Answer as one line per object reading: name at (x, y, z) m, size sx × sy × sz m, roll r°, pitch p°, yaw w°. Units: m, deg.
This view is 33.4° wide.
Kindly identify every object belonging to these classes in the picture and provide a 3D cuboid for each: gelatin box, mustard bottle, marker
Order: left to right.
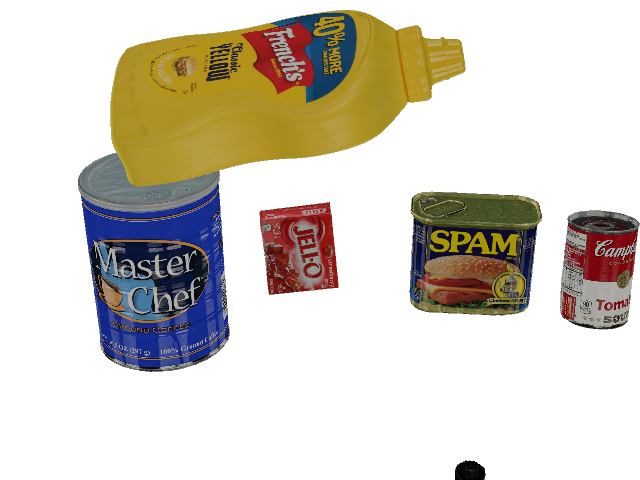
mustard bottle at (-0.016, -0.085, 0.591) m, size 0.192 × 0.058 × 0.096 m, roll -9°, pitch 43°, yaw 8°
gelatin box at (-0.022, 0.009, 1.087) m, size 0.073 × 0.089 × 0.030 m, roll -6°, pitch 28°, yaw -1°
marker at (0.091, 0.186, 0.687) m, size 0.020 × 0.121 × 0.020 m, roll 1°, pitch 36°, yaw -1°

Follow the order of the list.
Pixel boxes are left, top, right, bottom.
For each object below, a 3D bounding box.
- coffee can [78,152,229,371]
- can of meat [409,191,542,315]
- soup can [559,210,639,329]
coffee can at (-0.123, 0.013, 0.808) m, size 0.103 × 0.140 × 0.103 m, roll -1°, pitch 28°, yaw 0°
can of meat at (0.121, 0.011, 0.857) m, size 0.102 × 0.084 × 0.057 m, roll 3°, pitch 25°, yaw 4°
soup can at (0.274, 0.029, 1.053) m, size 0.068 × 0.102 × 0.068 m, roll 1°, pitch 18°, yaw 0°
